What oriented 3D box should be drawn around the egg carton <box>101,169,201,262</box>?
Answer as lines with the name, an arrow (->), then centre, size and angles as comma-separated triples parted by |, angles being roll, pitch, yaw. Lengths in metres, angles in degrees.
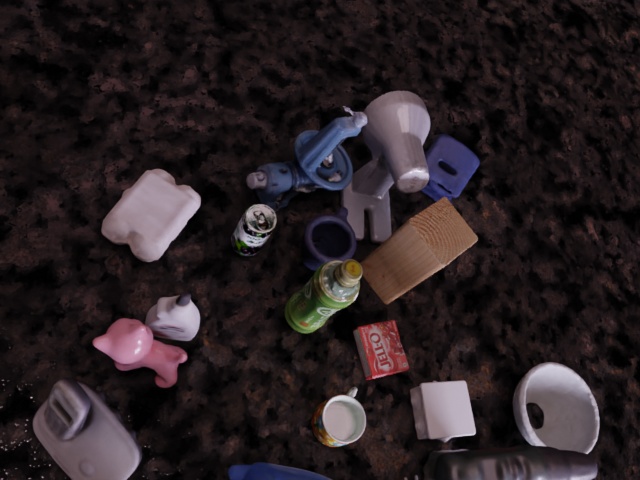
egg carton -> -0.267, -0.041, 0.910 | 0.107, 0.069, 0.150 | 33, 60, -5

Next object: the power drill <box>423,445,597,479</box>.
power drill -> 0.260, 0.349, 0.862 | 0.230, 0.208, 0.075 | 4, 66, -20

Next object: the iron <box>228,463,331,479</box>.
iron -> 0.000, 0.377, 0.786 | 0.259, 0.141, 0.118 | 14, 63, -15

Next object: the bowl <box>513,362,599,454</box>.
bowl -> 0.403, 0.306, 1.015 | 0.168, 0.074, 0.167 | 8, 65, -18

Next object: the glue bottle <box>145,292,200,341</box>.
glue bottle -> -0.203, 0.104, 0.810 | 0.078, 0.173, 0.037 | 9, 64, -17

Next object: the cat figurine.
cat figurine -> -0.247, 0.151, 0.804 | 0.128, 0.117, 0.067 | 23, 61, -11

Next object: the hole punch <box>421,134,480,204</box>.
hole punch -> 0.250, -0.140, 1.144 | 0.109, 0.091, 0.101 | 33, 60, -4

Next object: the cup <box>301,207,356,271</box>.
cup -> 0.009, 0.004, 0.984 | 0.092, 0.094, 0.118 | 28, 60, -7

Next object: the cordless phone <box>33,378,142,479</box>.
cordless phone -> -0.287, 0.240, 0.709 | 0.147, 0.184, 0.094 | 45, 59, 3

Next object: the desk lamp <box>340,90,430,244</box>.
desk lamp -> 0.121, -0.126, 1.017 | 0.118, 0.213, 0.203 | 6, 65, -19

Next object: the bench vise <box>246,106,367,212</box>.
bench vise -> -0.011, -0.126, 0.961 | 0.121, 0.219, 0.208 | 48, 60, 4
